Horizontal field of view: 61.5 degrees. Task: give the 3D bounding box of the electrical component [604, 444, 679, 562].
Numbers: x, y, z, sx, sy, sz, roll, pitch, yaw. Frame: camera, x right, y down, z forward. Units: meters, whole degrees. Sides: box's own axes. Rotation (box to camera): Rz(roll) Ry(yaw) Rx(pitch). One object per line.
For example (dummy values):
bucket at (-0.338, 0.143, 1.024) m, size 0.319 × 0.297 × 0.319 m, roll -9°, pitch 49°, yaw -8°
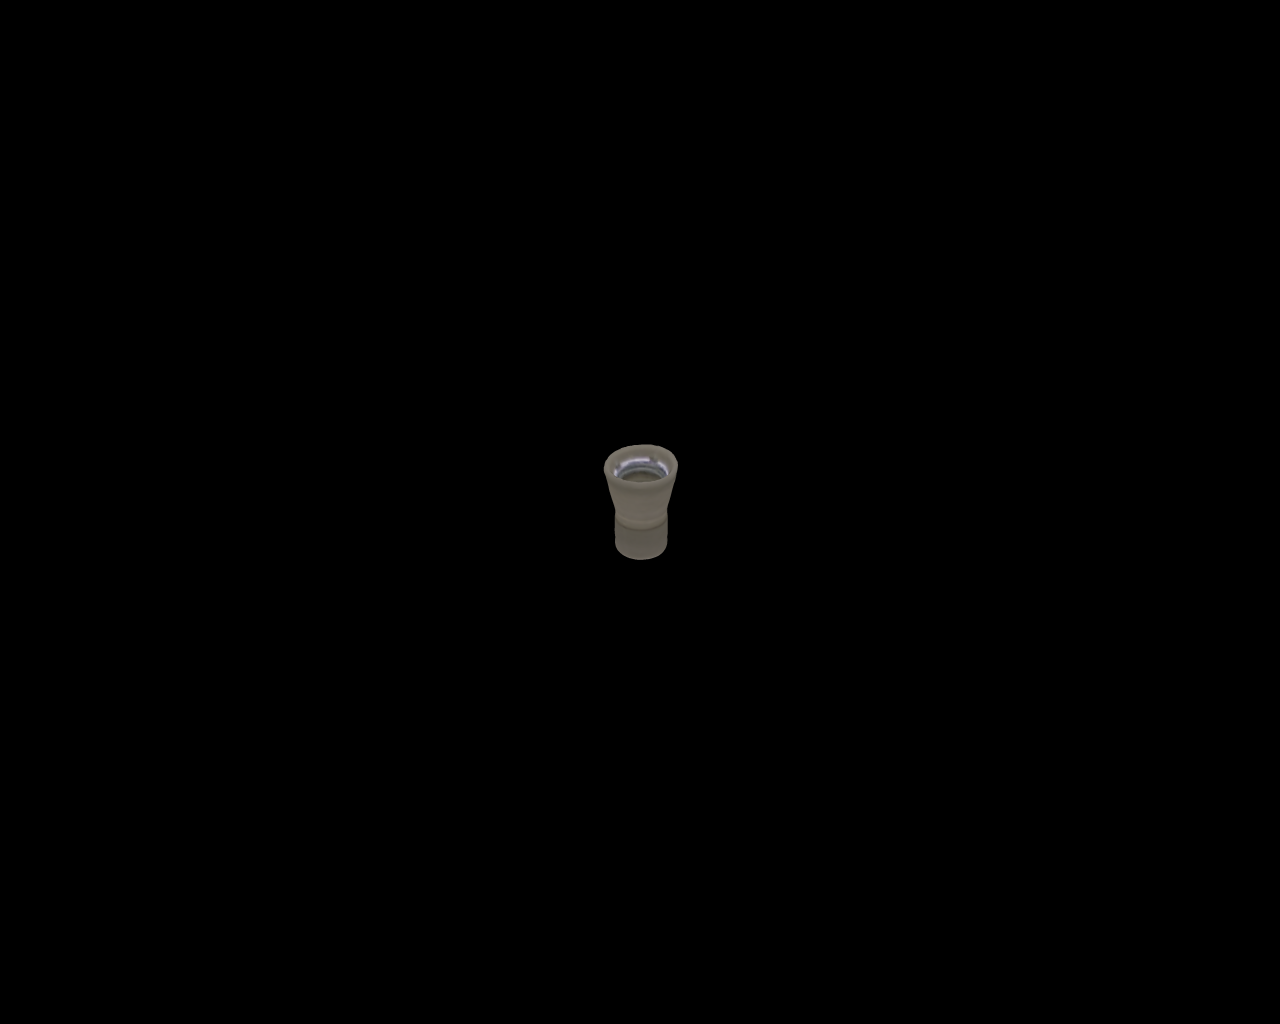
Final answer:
electrical component at (0.001, -0.003, 0.650) m, size 0.044 × 0.065 × 0.044 m, roll 0°, pitch 35°, yaw 0°
